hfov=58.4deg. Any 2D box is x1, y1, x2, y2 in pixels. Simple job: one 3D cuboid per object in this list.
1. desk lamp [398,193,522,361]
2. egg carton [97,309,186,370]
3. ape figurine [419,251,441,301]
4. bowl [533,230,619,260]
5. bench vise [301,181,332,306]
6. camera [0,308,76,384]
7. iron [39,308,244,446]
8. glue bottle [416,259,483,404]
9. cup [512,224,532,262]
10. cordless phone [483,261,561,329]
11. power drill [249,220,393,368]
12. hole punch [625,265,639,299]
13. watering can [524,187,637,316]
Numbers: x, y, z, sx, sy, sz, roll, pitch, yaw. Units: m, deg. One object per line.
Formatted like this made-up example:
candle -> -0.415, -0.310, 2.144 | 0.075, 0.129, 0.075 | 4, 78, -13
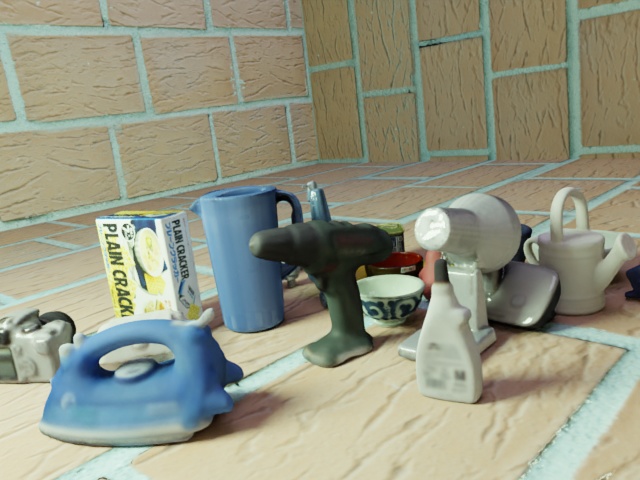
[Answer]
desk lamp -> 0.201, 0.046, 0.821 | 0.117, 0.214, 0.204 | 5, 17, 40
egg carton -> -0.275, 0.159, 0.888 | 0.150, 0.069, 0.107 | -10, 14, -13
ape figurine -> 0.211, 0.059, 1.027 | 0.077, 0.092, 0.076 | 7, 19, 45
bowl -> 0.473, 0.034, 1.046 | 0.167, 0.075, 0.167 | -6, 13, 2
bench vise -> 0.020, 0.001, 1.083 | 0.122, 0.220, 0.206 | -14, 15, -29
camera -> -0.445, 0.155, 0.917 | 0.143, 0.101, 0.137 | -3, 14, 14
iron -> -0.231, 0.161, 0.700 | 0.258, 0.141, 0.118 | -6, 13, 1
glue bottle -> 0.150, 0.106, 0.679 | 0.077, 0.173, 0.037 | 2, 16, 31
cup -> 0.355, 0.020, 1.117 | 0.092, 0.095, 0.117 | -14, 15, -28
cordless phone -> 0.291, 0.036, 0.882 | 0.094, 0.185, 0.147 | -18, 17, -39
power drill -> 0.012, 0.069, 0.828 | 0.230, 0.208, 0.075 | -16, 16, -34
hole punch -> 0.549, 0.051, 0.901 | 0.109, 0.091, 0.101 | -11, 14, -18
watering can -> 0.405, 0.013, 0.906 | 0.172, 0.194, 0.101 | 2, 16, 32
